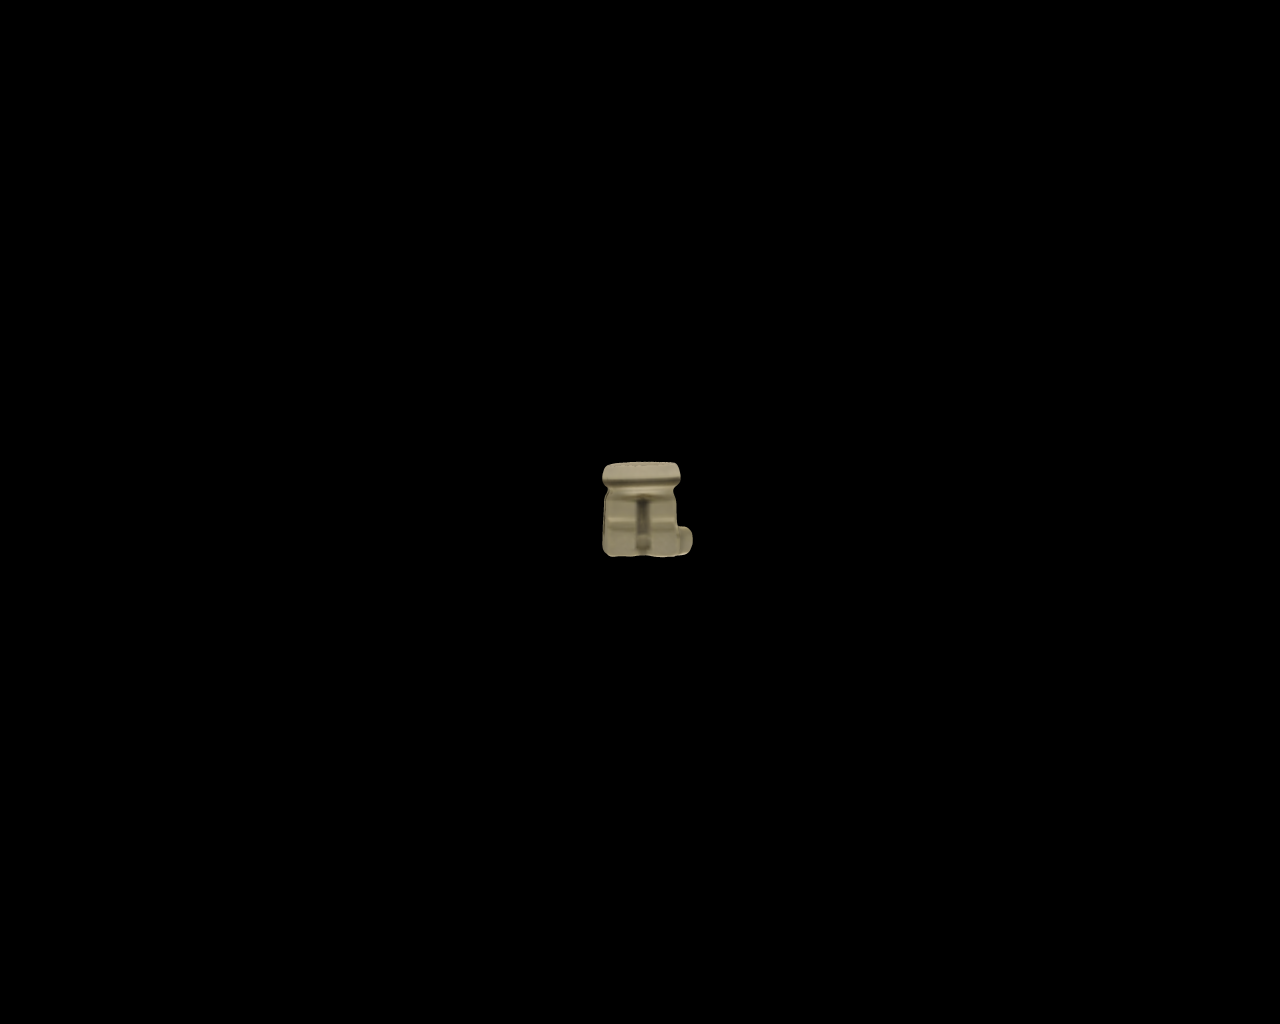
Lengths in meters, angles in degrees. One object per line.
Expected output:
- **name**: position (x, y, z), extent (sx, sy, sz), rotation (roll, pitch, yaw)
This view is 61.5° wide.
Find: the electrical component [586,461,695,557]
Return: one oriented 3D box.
- **electrical component**: position (0.001, -0.003, 0.650), extent (0.066, 0.055, 0.048), rotation (0, 4, -7)
